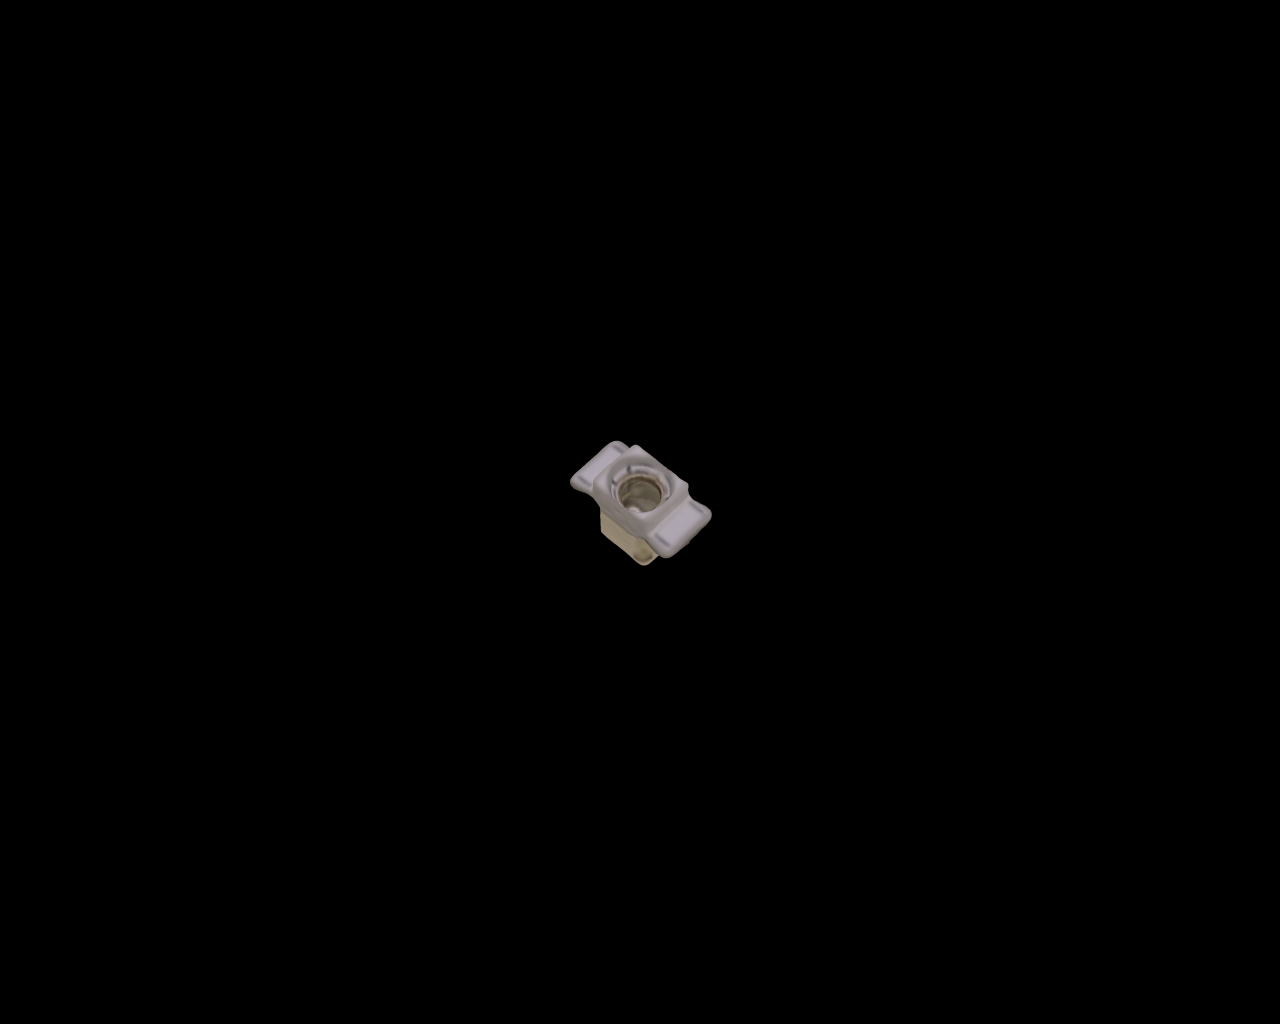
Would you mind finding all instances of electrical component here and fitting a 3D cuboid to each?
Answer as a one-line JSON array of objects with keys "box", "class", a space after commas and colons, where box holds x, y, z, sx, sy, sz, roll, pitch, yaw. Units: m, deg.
[{"box": [0.001, -0.003, 0.650, 0.081, 0.042, 0.063, 39, -24, 22], "class": "electrical component"}]
